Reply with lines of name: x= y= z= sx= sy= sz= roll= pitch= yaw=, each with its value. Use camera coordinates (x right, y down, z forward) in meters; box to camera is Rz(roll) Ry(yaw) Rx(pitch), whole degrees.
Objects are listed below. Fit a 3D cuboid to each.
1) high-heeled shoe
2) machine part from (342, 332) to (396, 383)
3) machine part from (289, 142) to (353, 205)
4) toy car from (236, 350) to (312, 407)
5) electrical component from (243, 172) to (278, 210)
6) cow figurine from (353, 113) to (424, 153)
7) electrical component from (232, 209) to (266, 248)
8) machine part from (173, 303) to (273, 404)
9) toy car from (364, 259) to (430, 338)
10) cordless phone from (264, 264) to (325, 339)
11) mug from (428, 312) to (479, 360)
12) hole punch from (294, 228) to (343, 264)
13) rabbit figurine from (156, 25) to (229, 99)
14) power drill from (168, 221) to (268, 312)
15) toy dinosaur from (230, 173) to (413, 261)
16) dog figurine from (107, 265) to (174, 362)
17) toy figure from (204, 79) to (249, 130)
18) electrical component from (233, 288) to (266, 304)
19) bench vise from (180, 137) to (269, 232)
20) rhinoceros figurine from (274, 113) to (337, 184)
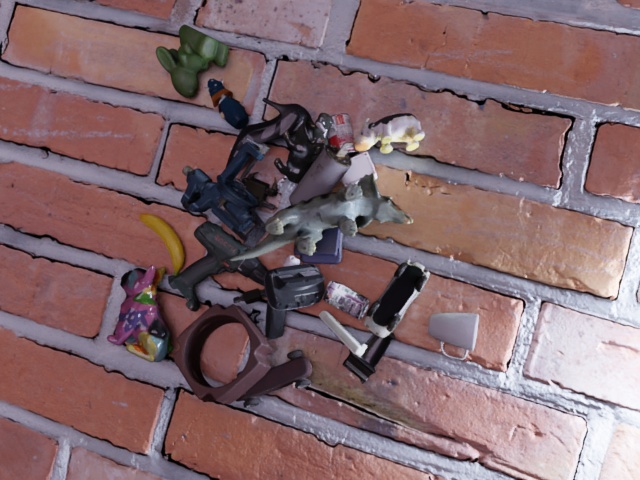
high-heeled shoe: x=-0.131 y=-0.246 z=1.372 sx=0.145 sy=0.086 sz=0.248 roll=28 pitch=109 yaw=-18
machine part: x=0.120 y=0.265 z=1.274 sx=0.084 sy=0.039 sz=0.139 roll=42 pitch=93 yaw=16
machine part: x=-0.001 y=-0.140 z=1.279 sx=0.079 sy=0.079 sz=0.243 roll=48 pitch=124 yaw=11
toy car: x=-0.113 y=0.337 z=1.298 sx=0.202 sy=0.053 sz=0.089 roll=-24 pitch=65 yaw=7
electrical component: x=-0.153 y=-0.127 z=1.363 sx=0.102 sy=0.045 sz=0.078 roll=17 pitch=116 yaw=14
cow figurine: x=0.158 y=-0.264 z=1.295 sx=0.167 sy=0.068 sz=0.098 roll=-6 pitch=65 yaw=-8
electrical component: x=-0.191 y=-0.044 z=1.353 sx=0.119 sy=0.047 sz=0.075 roll=40 pitch=90 yaw=28
machine part: x=-0.230 y=0.271 z=1.285 sx=0.201 sy=0.087 sz=0.201 roll=-42 pitch=63 yaw=-1
toy car: x=0.180 y=0.134 z=1.257 sx=0.074 sy=0.056 sz=0.202 roll=33 pitch=75 yaw=17
cordless phone: x=-0.065 y=0.155 z=1.300 sx=0.089 sy=0.146 sz=0.184 roll=38 pitch=127 yaw=50
mug: x=0.303 y=0.214 z=1.232 sx=0.107 sy=0.080 sz=0.109 roll=10 pitch=92 yaw=22
hole punch: x=-0.003 y=-0.004 z=1.301 sx=0.142 sy=0.092 sz=0.115 roll=0 pitch=80 yaw=13
rabbit figurine: x=-0.346 y=-0.461 z=1.396 sx=0.159 sy=0.121 sz=0.170 roll=27 pitch=103 yaw=5
power drill: x=-0.259 y=0.084 z=1.337 sx=0.207 sy=0.086 sz=0.232 roll=-43 pitch=88 yaw=7
toy dinosaur: x=-0.003 y=-0.049 z=1.217 sx=0.405 sy=0.192 sz=0.131 roll=-15 pitch=97 yaw=6
dog figurine: x=-0.427 y=0.172 z=1.341 sx=0.192 sy=0.108 sz=0.219 roll=23 pitch=88 yaw=11
toy figure: x=-0.245 y=-0.353 z=1.394 sx=0.154 sy=0.064 sz=0.057 roll=52 pitch=131 yaw=15
electrical component: x=-0.166 y=0.139 z=1.320 sx=0.094 sy=0.063 sz=0.021 roll=-16 pitch=74 yaw=-8
bench vise: x=-0.218 y=-0.147 z=1.298 sx=0.224 sy=0.128 sz=0.240 roll=44 pitch=103 yaw=22
rhinoceros figurine: x=-0.033 y=-0.224 z=1.302 sx=0.112 sy=0.073 sz=0.190 roll=42 pitch=117 yaw=24
